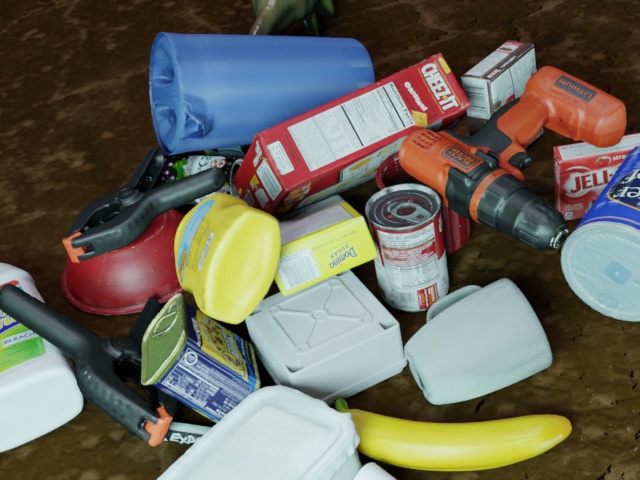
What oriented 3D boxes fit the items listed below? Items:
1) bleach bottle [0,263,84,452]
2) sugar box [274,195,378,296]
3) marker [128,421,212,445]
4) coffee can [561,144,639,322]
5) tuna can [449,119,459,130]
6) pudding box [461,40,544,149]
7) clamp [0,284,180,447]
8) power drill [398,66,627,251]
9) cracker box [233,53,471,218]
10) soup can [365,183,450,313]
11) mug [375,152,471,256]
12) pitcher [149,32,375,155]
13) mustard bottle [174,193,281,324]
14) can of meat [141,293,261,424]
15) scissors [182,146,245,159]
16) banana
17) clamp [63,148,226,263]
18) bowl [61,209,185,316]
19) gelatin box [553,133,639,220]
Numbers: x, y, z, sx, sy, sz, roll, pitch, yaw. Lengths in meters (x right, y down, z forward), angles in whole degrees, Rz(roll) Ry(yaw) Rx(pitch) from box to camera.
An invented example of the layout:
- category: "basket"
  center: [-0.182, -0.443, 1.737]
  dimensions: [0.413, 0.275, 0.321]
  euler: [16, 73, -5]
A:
- category: "bleach bottle"
  center: [-0.305, 0.092, 1.018]
  dimensions: [0.102, 0.068, 0.251]
  euler: [-23, 36, -16]
- category: "sugar box"
  center: [-0.006, 0.001, 1.003]
  dimensions: [0.093, 0.048, 0.176]
  euler: [-22, 8, -2]
- category: "marker"
  center: [-0.110, 0.164, 0.902]
  dimensions: [0.121, 0.020, 0.020]
  euler: [5, 40, 22]
- category: "coffee can"
  center: [0.290, -0.010, 0.949]
  dimensions: [0.103, 0.103, 0.140]
  euler: [15, 44, 32]
- category: "tuna can"
  center: [0.119, -0.155, 1.247]
  dimensions: [0.086, 0.034, 0.086]
  euler: [-8, 37, 6]
- category: "pudding box"
  center: [0.197, -0.144, 1.143]
  dimensions: [0.039, 0.113, 0.089]
  euler: [19, 45, 38]
- category: "clamp"
  center: [-0.188, 0.101, 0.931]
  dimensions: [0.164, 0.036, 0.210]
  euler: [10, 24, -32]
- category: "power drill"
  center: [0.194, -0.079, 0.979]
  dimensions: [0.187, 0.057, 0.185]
  euler: [-33, 51, -27]
- category: "cracker box"
  center: [0.027, -0.099, 1.093]
  dimensions: [0.213, 0.164, 0.072]
  euler: [-26, 84, -17]
- category: "soup can"
  center: [0.082, 0.009, 0.983]
  dimensions: [0.068, 0.102, 0.068]
  euler: [-8, 37, 6]
- category: "mug"
  center: [0.105, -0.042, 1.060]
  dimensions: [0.093, 0.081, 0.117]
  euler: [-11, 37, 1]
- category: "pitcher"
  center: [-0.069, -0.177, 1.212]
  dimensions: [0.242, 0.149, 0.145]
  euler: [-6, -7, -23]
- category: "mustard bottle"
  center: [-0.091, 0.007, 0.951]
  dimensions: [0.058, 0.096, 0.192]
  euler: [19, 3, -21]
- category: "can of meat"
  center: [-0.101, 0.103, 0.904]
  dimensions: [0.057, 0.084, 0.102]
  euler: [-51, 21, 12]
- category: "scissors"
  center: [-0.105, -0.080, 1.226]
  dimensions: [0.096, 0.016, 0.202]
  euler: [-28, 45, -6]
- category: "banana"
  center: [0.095, 0.153, 0.843]
  dimensions: [0.198, 0.037, 0.069]
  euler: [3, 39, 20]
- category: "clamp"
  center: [-0.178, -0.034, 1.070]
  dimensions: [0.120, 0.039, 0.171]
  euler: [6, 43, 41]
- category: "bowl"
  center: [-0.197, 0.006, 1.106]
  dimensions: [0.162, 0.055, 0.162]
  euler: [-8, 36, 6]
- category: "gelatin box"
  center: [0.275, -0.061, 1.045]
  dimensions: [0.089, 0.073, 0.030]
  euler: [-9, 37, 3]
